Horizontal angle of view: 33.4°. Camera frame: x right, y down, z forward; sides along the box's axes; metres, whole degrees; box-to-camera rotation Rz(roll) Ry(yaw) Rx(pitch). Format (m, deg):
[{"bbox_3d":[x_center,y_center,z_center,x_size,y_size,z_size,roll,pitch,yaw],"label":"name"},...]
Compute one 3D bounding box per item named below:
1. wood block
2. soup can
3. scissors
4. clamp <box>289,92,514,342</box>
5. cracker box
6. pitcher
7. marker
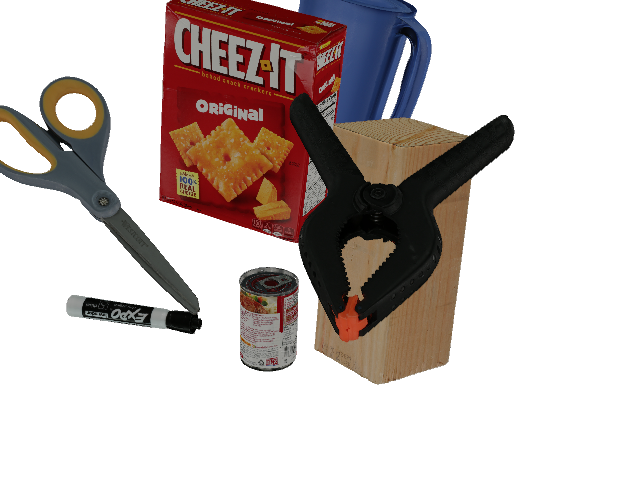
[{"bbox_3d":[0.063,0.006,0.922,0.090,0.206,0.090,-10,23,-39],"label":"wood block"},{"bbox_3d":[-0.059,0.091,1.230,0.068,0.102,0.068,2,25,-1],"label":"soup can"},{"bbox_3d":[-0.134,-0.040,0.695,0.202,0.096,0.016,32,-26,12],"label":"scissors"},{"bbox_3d":[0.031,-0.025,0.729,0.165,0.209,0.036,13,-38,16],"label":"clamp"},{"bbox_3d":[-0.072,-0.120,1.042,0.164,0.214,0.072,18,33,19],"label":"cracker box"},{"bbox_3d":[0.026,-0.167,1.228,0.145,0.243,0.149,9,22,-11],"label":"pitcher"},{"bbox_3d":[-0.158,0.063,0.909,0.121,0.020,0.020,7,2,16],"label":"marker"}]
